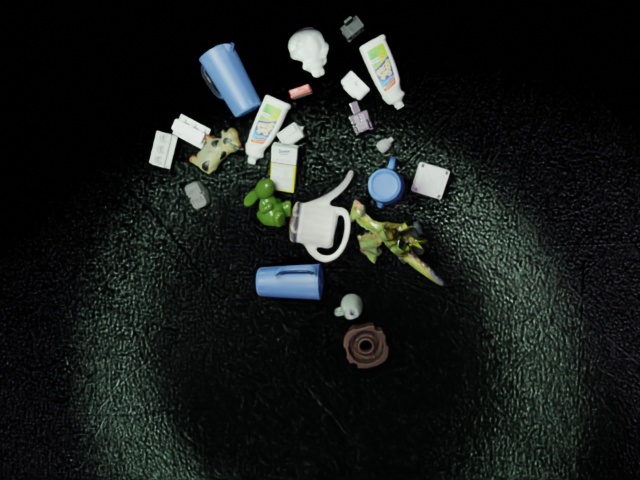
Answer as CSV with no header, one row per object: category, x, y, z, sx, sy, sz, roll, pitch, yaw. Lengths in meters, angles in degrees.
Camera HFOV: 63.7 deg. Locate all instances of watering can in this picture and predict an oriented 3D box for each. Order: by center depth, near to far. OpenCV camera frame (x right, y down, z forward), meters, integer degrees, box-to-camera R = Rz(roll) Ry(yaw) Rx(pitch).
watering can,0.006,-0.094,1.876,0.224,0.104,0.346,9,95,2

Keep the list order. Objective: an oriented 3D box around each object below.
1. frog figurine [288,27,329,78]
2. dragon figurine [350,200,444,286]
frog figurine,-0.037,-0.649,1.794,0.138,0.122,0.160,-10,87,-13
dragon figurine,0.247,0.024,1.843,0.124,0.240,0.407,-43,104,-34
